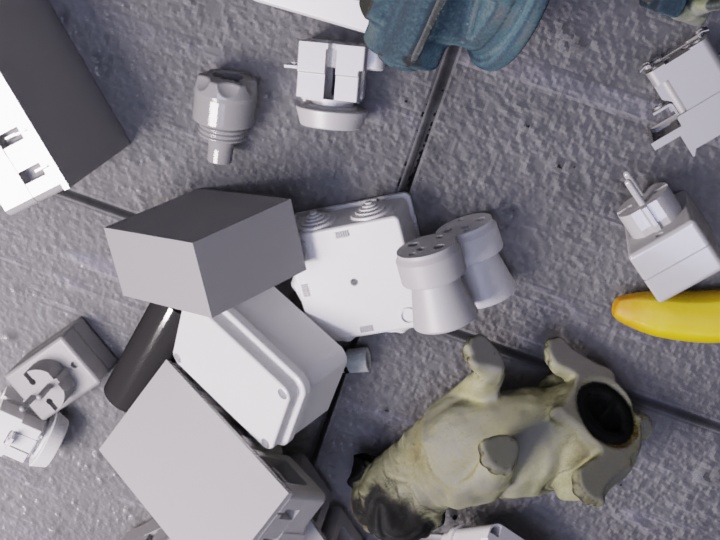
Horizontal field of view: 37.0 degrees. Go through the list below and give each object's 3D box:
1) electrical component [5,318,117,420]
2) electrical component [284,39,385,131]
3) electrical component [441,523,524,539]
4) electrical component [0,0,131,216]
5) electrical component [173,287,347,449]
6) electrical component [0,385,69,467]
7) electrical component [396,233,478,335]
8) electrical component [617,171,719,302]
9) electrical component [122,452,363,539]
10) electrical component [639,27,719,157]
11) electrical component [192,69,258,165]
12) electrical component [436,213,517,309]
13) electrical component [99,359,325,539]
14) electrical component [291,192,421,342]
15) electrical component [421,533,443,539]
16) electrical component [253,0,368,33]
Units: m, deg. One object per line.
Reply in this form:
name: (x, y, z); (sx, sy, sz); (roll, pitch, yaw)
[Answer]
electrical component: (-0.237, 0.084, 0.826); (0.066, 0.076, 0.047); (-33, 103, 21)
electrical component: (-0.018, -0.123, 0.717); (0.066, 0.048, 0.055); (7, 106, 8)
electrical component: (0.109, 0.248, 0.810); (0.113, 0.078, 0.057); (37, 146, -22)
electrical component: (-0.245, -0.140, 0.720); (0.060, 0.105, 0.186); (-23, 106, 19)
electrical component: (-0.074, 0.061, 0.765); (0.113, 0.057, 0.078); (41, 138, 19)
electrical component: (-0.268, 0.128, 0.862); (0.055, 0.066, 0.048); (29, 102, -19)
electrical component: (0.051, 0.009, 0.714); (0.045, 0.045, 0.055); (-11, 110, 15)
electrical component: (0.194, -0.031, 0.703); (0.047, 0.065, 0.076); (-32, 102, 21)
electrical component: (-0.100, 0.233, 0.870); (0.186, 0.060, 0.105); (-27, 105, 20)
electrical component: (0.213, -0.114, 0.679); (0.081, 0.042, 0.063); (-32, 100, 20)
electrical component: (-0.094, -0.104, 0.740); (0.043, 0.043, 0.062); (12, 115, 6)
electrical component: (0.080, -0.006, 0.747); (0.045, 0.045, 0.055); (-15, 108, 16)
electrical component: (-0.108, 0.150, 0.793); (0.150, 0.062, 0.089); (41, 97, 31)
electrical component: (0.000, 0.000, 0.762); (0.100, 0.048, 0.099); (-10, 110, 14)
electrical component: (0.060, 0.257, 0.859); (0.043, 0.043, 0.081); (-1, 112, 11)
electrical component: (-0.017, -0.200, 0.684); (0.083, 0.047, 0.075); (17, 114, 3)
